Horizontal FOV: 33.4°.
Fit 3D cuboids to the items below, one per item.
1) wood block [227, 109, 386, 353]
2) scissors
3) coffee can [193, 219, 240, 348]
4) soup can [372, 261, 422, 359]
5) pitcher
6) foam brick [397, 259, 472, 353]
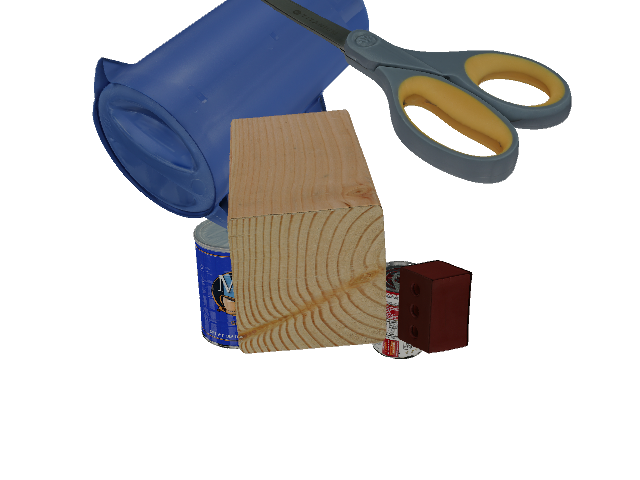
[{"bbox_3d":[-0.013,-0.015,0.712,0.091,0.090,0.206,-5,23,-3],"label":"wood block"},{"bbox_3d":[0.043,-0.095,0.528,0.096,0.016,0.202,-19,47,-22],"label":"scissors"},{"bbox_3d":[-0.103,0.050,1.342,0.103,0.140,0.103,-1,25,0],"label":"coffee can"},{"bbox_3d":[0.097,0.086,1.305,0.068,0.102,0.068,0,30,0],"label":"soup can"},{"bbox_3d":[-0.060,-0.132,0.913,0.145,0.149,0.242,24,54,31],"label":"pitcher"},{"bbox_3d":[0.111,0.064,1.046,0.051,0.078,0.053,-10,19,-33],"label":"foam brick"}]
